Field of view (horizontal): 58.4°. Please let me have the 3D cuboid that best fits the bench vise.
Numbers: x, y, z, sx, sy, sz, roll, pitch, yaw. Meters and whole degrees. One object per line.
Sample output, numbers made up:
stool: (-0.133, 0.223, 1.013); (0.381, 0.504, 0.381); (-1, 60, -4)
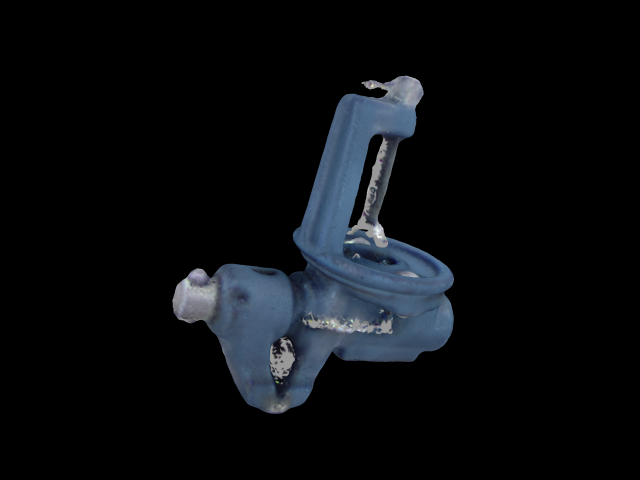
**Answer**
bench vise: (0.012, 0.005, 0.392); (0.208, 0.220, 0.121); (-18, 28, -38)
